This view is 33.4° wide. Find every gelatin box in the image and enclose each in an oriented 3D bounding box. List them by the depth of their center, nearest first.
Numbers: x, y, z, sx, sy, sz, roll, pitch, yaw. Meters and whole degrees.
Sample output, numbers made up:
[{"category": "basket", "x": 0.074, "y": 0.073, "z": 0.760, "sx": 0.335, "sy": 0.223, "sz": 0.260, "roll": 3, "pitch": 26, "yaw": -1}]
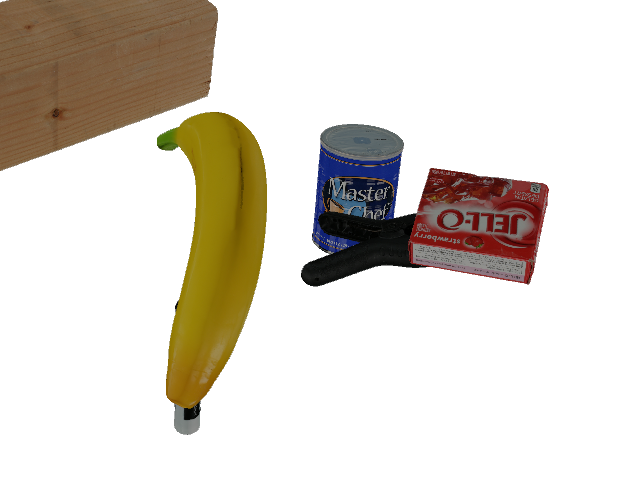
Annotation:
[{"category": "gelatin box", "x": 0.114, "y": -0.012, "z": 0.768, "sx": 0.089, "sy": 0.073, "sz": 0.030, "roll": 9, "pitch": -37, "yaw": 14}]

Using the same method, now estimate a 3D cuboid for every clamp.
[{"category": "clamp", "x": 0.063, "y": 0.006, "z": 1.029, "sx": 0.172, "sy": 0.039, "sz": 0.120, "roll": -2, "pitch": 36, "yaw": 22}]

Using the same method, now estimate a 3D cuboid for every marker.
[{"category": "marker", "x": -0.092, "y": 0.087, "z": 0.743, "sx": 0.020, "sy": 0.121, "sz": 0.020, "roll": 4, "pitch": 37, "yaw": -3}]

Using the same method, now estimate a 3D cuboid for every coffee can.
[{"category": "coffee can", "x": 0.045, "y": -0.062, "z": 1.333, "sx": 0.103, "sy": 0.140, "sz": 0.103, "roll": 4, "pitch": 27, "yaw": -2}]

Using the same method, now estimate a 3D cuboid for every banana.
[{"category": "banana", "x": -0.054, "y": -0.008, "z": 0.549, "sx": 0.037, "sy": 0.198, "sz": 0.070, "roll": 22, "pitch": -53, "yaw": -27}]

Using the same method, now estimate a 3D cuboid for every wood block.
[{"category": "wood block", "x": -0.192, "y": -0.143, "z": 0.854, "sx": 0.205, "sy": 0.091, "sz": 0.090, "roll": -27, "pitch": 54, "yaw": -37}]
